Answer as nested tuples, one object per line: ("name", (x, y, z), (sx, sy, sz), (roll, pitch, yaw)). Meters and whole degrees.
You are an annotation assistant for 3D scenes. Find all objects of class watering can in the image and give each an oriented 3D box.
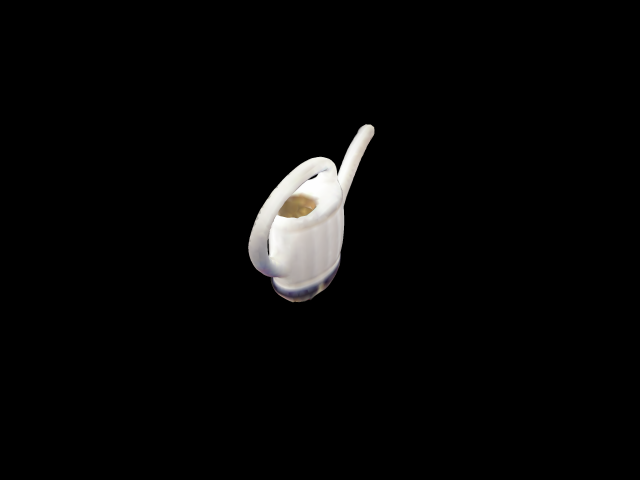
("watering can", (0.003, -0.043, 0.850), (0.104, 0.219, 0.354), (21, 42, 26))
